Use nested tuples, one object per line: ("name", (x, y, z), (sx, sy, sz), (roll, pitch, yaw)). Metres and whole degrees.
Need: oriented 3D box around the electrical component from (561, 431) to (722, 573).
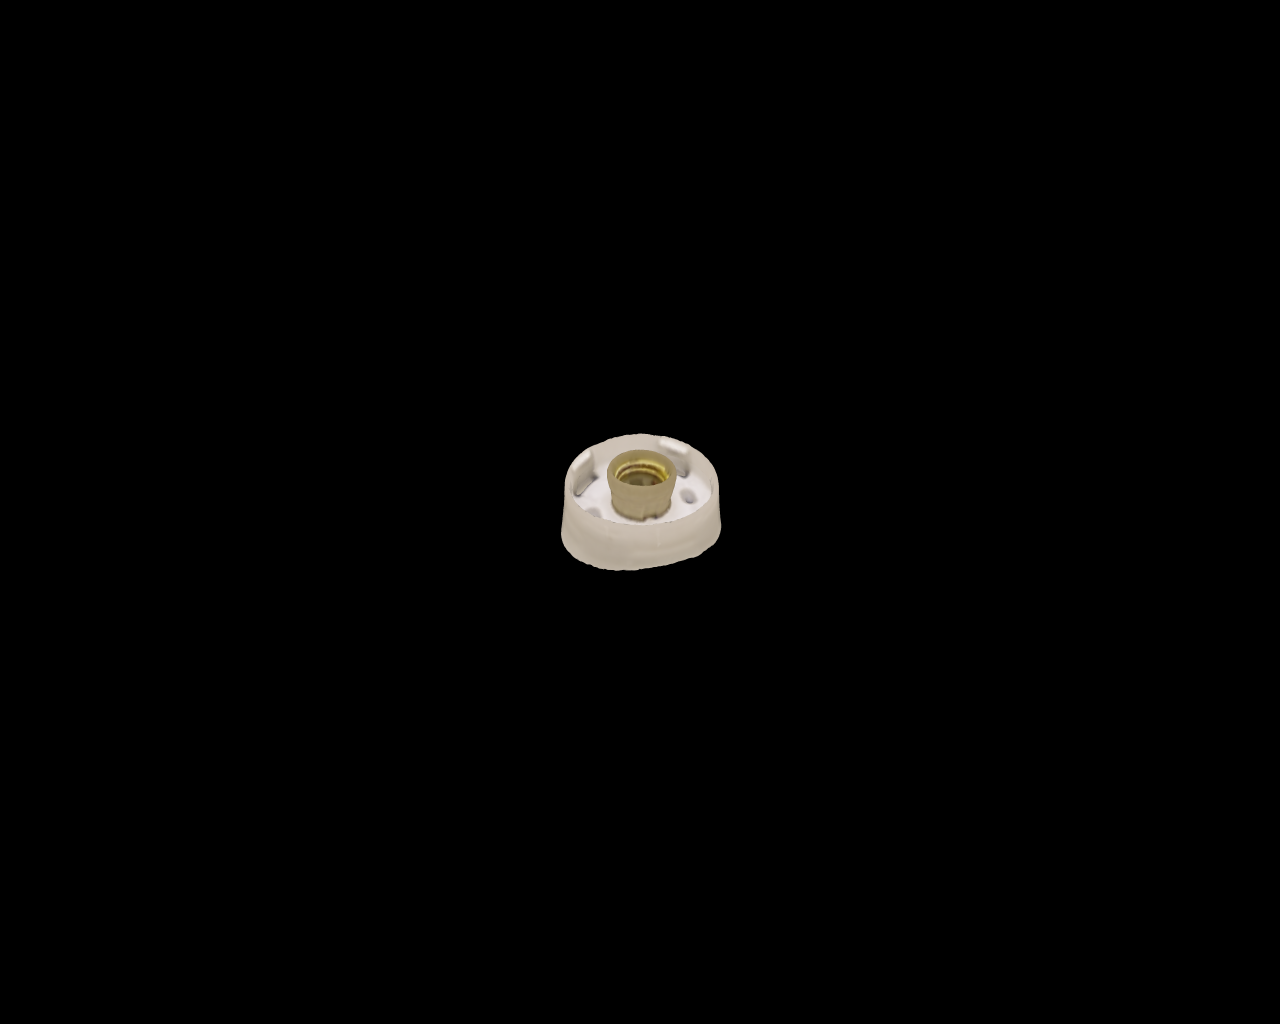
("electrical component", (0.001, -0.003, 0.650), (0.099, 0.064, 0.099), (0, 40, 0))
